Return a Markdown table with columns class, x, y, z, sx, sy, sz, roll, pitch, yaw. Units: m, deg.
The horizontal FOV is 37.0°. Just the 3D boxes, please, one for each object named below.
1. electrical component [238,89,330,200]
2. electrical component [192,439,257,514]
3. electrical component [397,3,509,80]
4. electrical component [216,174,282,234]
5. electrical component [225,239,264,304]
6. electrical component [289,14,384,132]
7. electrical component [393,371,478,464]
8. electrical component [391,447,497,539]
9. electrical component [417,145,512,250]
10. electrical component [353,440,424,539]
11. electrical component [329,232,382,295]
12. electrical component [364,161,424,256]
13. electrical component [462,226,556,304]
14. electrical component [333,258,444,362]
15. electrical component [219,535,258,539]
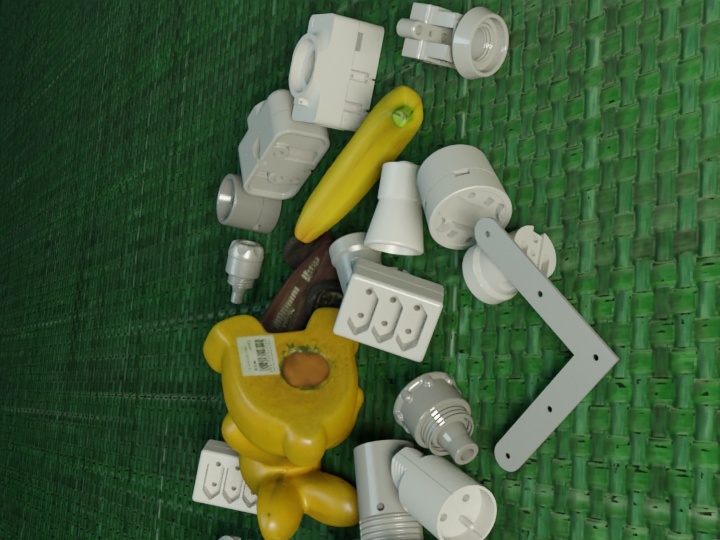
| class | x | y | z | sx | sy | sz | roll | pitch | yaw |
| --- | --- | --- | --- | --- | --- | --- | --- | --- | --- |
| electrical component | -0.071 | -0.116 | 0.979 | 0.095 | 0.054 | 0.059 | -50 | 42 | 45 |
| electrical component | -0.109 | 0.181 | 0.969 | 0.076 | 0.066 | 0.047 | -74 | -4 | -84 |
| electrical component | 0.067 | -0.156 | 0.731 | 0.055 | 0.066 | 0.048 | 21 | 102 | 41 |
| electrical component | -0.108 | -0.065 | 1.041 | 0.055 | 0.047 | 0.055 | -24 | 62 | 58 |
| electrical component | -0.115 | 0.003 | 1.050 | 0.035 | 0.035 | 0.061 | 37 | 118 | 58 |
| electrical component | -0.023 | -0.165 | 0.900 | 0.050 | 0.056 | 0.089 | 22 | 102 | 61 |
| electrical component | 0.054 | 0.100 | 0.704 | 0.062 | 0.048 | 0.048 | 51 | 127 | 46 |
| electrical component | 0.049 | 0.144 | 0.701 | 0.081 | 0.043 | 0.043 | 27 | 107 | 61 |
| electrical component | 0.067 | -0.049 | 0.708 | 0.055 | 0.055 | 0.047 | -59 | 32 | 36 |
| electrical component | 0.020 | 0.163 | 0.749 | 0.043 | 0.043 | 0.081 | -39 | 50 | 52 |
| electrical component | 0.000 | 0.000 | 0.834 | 0.040 | 0.040 | 0.046 | -47 | 49 | 47 |
| electrical component | 0.029 | -0.047 | 0.790 | 0.044 | 0.044 | 0.065 | -5 | 74 | 61 |
| electrical component | 0.093 | -0.004 | 0.664 | 0.046 | 0.040 | 0.040 | -28 | 59 | 50 |
| electrical component | 0.022 | 0.021 | 0.769 | 0.076 | 0.066 | 0.047 | -74 | 3 | -70 |
| electrical component | -0.099 | 0.272 | 0.934 | 0.080 | 0.051 | 0.080 | -24 | 62 | 58 |
